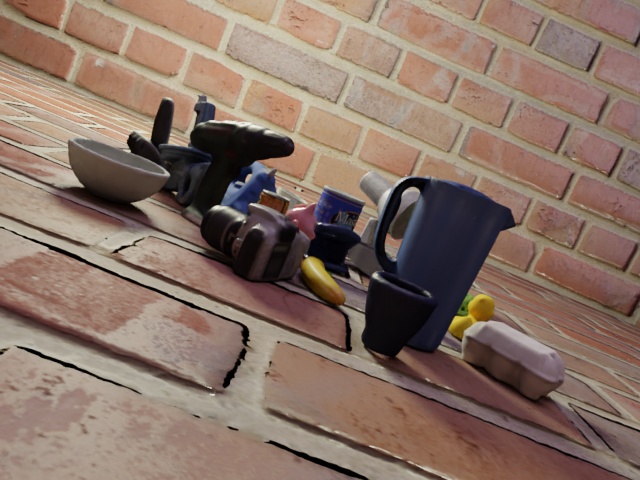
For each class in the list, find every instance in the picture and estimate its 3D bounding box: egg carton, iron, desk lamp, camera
[{"bbox_3d":[0.292,0.178,0.866,0.149,0.069,0.108,28,10,33],"label":"egg carton"},{"bbox_3d":[-0.164,-0.113,1.236,0.119,0.141,0.257,18,10,-33],"label":"iron"},{"bbox_3d":[0.136,-0.048,1.382,0.202,0.213,0.118,29,10,34],"label":"desk lamp"},{"bbox_3d":[-0.101,-0.009,0.879,0.136,0.101,0.144,26,9,23],"label":"camera"}]

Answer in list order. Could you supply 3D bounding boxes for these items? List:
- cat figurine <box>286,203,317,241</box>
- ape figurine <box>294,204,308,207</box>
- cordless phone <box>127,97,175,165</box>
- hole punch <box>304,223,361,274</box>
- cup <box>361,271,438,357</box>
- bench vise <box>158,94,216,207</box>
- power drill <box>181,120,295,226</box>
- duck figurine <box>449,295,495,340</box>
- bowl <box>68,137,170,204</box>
[{"bbox_3d":[-0.043,-0.016,1.027,0.067,0.118,0.128,24,8,5],"label":"cat figurine"},{"bbox_3d":[-0.051,-0.034,1.214,0.076,0.092,0.077,21,8,-13],"label":"ape figurine"},{"bbox_3d":[-0.375,-0.237,1.300,0.094,0.185,0.147,16,11,-40],"label":"cordless phone"},{"bbox_3d":[0.010,0.004,1.138,0.109,0.091,0.100,19,9,-28],"label":"hole punch"},{"bbox_3d":[0.087,0.096,0.747,0.092,0.095,0.117,19,9,-24],"label":"cup"},{"bbox_3d":[-0.242,-0.181,1.183,0.206,0.220,0.122,27,9,26],"label":"bench vise"},{"bbox_3d":[-0.163,-0.119,1.038,0.228,0.208,0.076,28,10,32],"label":"power drill"},{"bbox_3d":[0.281,0.139,1.029,0.077,0.086,0.105,28,10,31],"label":"duck figurine"},{"bbox_3d":[-0.338,-0.106,0.945,0.167,0.075,0.167,23,8,-3],"label":"bowl"}]
